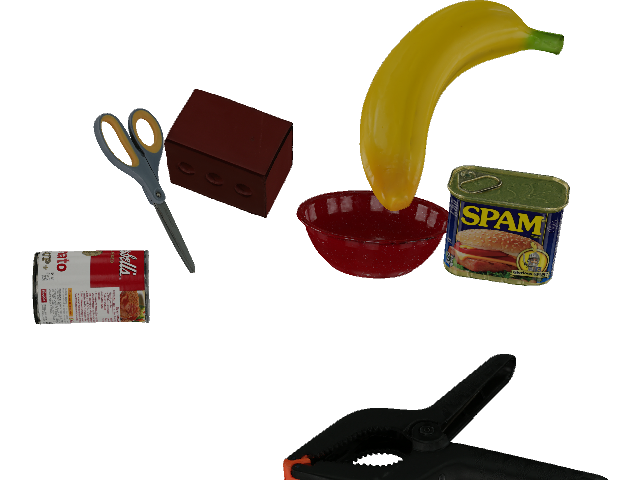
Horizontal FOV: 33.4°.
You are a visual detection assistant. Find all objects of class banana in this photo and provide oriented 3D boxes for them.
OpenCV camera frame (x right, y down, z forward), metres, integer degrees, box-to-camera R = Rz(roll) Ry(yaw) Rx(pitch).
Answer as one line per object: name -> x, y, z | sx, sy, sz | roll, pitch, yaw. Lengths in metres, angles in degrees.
banana -> 0.067, -0.088, 0.589 | 0.070, 0.037, 0.197 | 28, 49, 22

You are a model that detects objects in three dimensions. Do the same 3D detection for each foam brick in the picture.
foam brick -> -0.063, -0.061, 0.747 | 0.078, 0.051, 0.053 | 20, -28, 10

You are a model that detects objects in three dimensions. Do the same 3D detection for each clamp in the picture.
clamp -> 0.076, 0.140, 0.747 | 0.210, 0.036, 0.164 | -6, 28, -6

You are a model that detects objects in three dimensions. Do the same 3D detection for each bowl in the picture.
bowl -> 0.055, -0.002, 1.106 | 0.162, 0.055, 0.162 | 2, 20, -1

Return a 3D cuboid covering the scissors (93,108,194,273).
scissors -> -0.182, -0.067, 1.217 | 0.016, 0.201, 0.096 | -21, 21, 42

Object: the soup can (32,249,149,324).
soup can -> -0.209, 0.043, 0.978 | 0.102, 0.068, 0.068 | -1, 0, -9

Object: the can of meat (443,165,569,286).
can of meat -> 0.159, -0.012, 0.930 | 0.102, 0.084, 0.057 | 9, 33, 11
